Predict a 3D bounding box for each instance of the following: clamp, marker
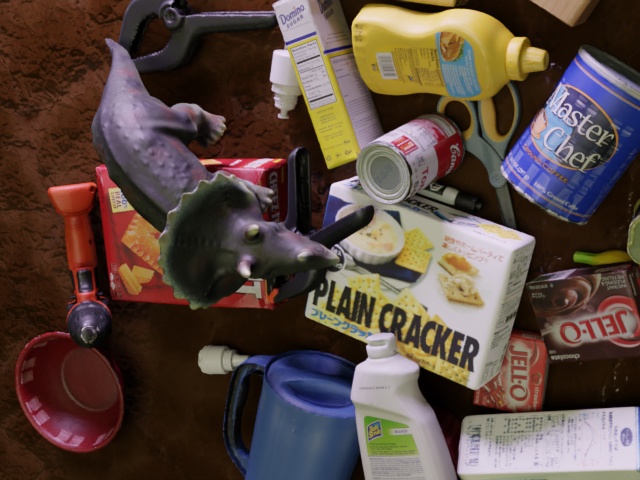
[{"bbox_3d":[-0.007,0.001,1.119,0.120,0.039,0.172,38,123,39],"label":"clamp"},{"bbox_3d":[-0.148,-0.245,1.182,0.164,0.036,0.210,48,118,3],"label":"clamp"},{"bbox_3d":[0.116,-0.054,1.127,0.121,0.020,0.020,21,111,23],"label":"marker"}]

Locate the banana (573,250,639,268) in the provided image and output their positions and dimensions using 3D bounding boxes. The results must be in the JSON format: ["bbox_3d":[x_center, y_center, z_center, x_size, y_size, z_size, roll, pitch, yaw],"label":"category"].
[{"bbox_3d":[0.332,0.086,1.076,0.070,0.037,0.198,-27,91,46],"label":"banana"}]

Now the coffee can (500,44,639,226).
[{"bbox_3d":[0.253,-0.100,1.019,0.103,0.102,0.140,36,115,10],"label":"coffee can"}]

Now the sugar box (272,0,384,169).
[{"bbox_3d":[0.012,-0.168,1.106,0.048,0.093,0.176,-19,96,25],"label":"sugar box"}]

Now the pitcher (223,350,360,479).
[{"bbox_3d":[-0.032,0.253,1.223,0.144,0.149,0.243,4,115,-23],"label":"pitcher"}]

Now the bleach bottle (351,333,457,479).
[{"bbox_3d":[0.093,0.219,1.102,0.103,0.068,0.251,-8,98,23],"label":"bleach bottle"}]

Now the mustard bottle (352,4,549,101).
[{"bbox_3d":[0.130,-0.182,1.048,0.192,0.058,0.096,10,139,29],"label":"mustard bottle"}]

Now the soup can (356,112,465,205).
[{"bbox_3d":[0.092,-0.083,1.081,0.069,0.102,0.068,20,123,33],"label":"soup can"}]

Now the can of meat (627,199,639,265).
[{"bbox_3d":[0.346,-0.006,1.016,0.102,0.083,0.057,6,107,21],"label":"can of meat"}]

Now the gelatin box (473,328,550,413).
[{"bbox_3d":[0.206,0.139,1.143,0.073,0.030,0.089,10,108,20],"label":"gelatin box"}]

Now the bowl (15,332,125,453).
[{"bbox_3d":[-0.305,0.185,1.352,0.162,0.055,0.162,6,106,21],"label":"bowl"}]

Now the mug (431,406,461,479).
[{"bbox_3d":[0.114,0.245,1.180,0.093,0.081,0.117,20,111,17],"label":"mug"}]

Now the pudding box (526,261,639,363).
[{"bbox_3d":[0.273,0.073,1.067,0.114,0.039,0.090,-10,101,43],"label":"pudding box"}]

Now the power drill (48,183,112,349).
[{"bbox_3d":[-0.279,0.028,1.245,0.057,0.184,0.188,-6,96,-13],"label":"power drill"}]

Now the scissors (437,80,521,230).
[{"bbox_3d":[0.167,-0.074,1.110,0.096,0.016,0.202,7,107,22],"label":"scissors"}]

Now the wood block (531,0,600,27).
[{"bbox_3d":[0.258,-0.307,0.968,0.090,0.090,0.206,36,114,10],"label":"wood block"}]

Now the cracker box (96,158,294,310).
[{"bbox_3d":[-0.144,-0.009,1.225,0.214,0.072,0.164,2,105,21],"label":"cracker box"}]
